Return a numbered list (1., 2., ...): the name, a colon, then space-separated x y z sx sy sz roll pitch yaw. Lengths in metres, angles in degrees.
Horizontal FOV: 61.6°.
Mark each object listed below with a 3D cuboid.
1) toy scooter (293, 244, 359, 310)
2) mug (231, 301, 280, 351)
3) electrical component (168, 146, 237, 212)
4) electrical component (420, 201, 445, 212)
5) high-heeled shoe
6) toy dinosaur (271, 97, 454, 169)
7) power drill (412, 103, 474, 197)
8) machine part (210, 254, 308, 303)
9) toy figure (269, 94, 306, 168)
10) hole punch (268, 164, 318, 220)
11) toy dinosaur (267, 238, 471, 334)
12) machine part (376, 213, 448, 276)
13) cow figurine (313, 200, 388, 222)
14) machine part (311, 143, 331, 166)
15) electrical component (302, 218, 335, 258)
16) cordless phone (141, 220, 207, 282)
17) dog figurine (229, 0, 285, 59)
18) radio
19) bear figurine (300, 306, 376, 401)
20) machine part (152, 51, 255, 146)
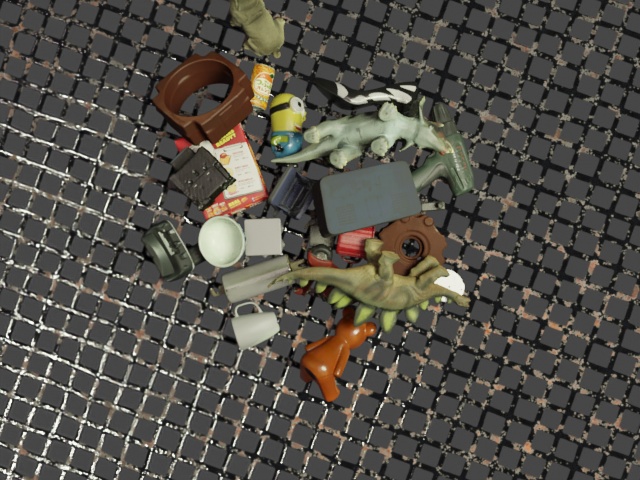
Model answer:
1. toy scooter: 0.016 0.107 1.298 0.183 0.075 0.135 43 95 -15
2. mug: -0.159 0.203 1.312 0.107 0.081 0.109 -15 84 -10
3. electrical component: -0.282 -0.150 1.253 0.134 0.058 0.115 44 89 2
4. electrical component: 0.267 -0.080 1.296 0.063 0.094 0.021 -5 91 0
5. high-heeled shoe: 0.116 -0.375 1.312 0.249 0.086 0.145 31 87 -3
6. toy dinosaur: 0.097 -0.243 1.242 0.405 0.192 0.131 -3 102 24
7. power drill: 0.259 -0.194 1.313 0.207 0.086 0.232 -26 89 -6
8. machine part: -0.148 0.095 1.310 0.243 0.079 0.079 -19 89 0
9. toy figure: -0.084 -0.267 1.312 0.089 0.082 0.180 6 92 0
10. hole punch: -0.055 -0.107 1.290 0.092 0.115 0.142 27 88 7
11. toy dinosaur: 0.125 0.105 1.226 0.471 0.105 0.198 16 106 -11
12. machine part: 0.223 0.020 1.316 0.179 0.056 0.179 0 91 1
13. cow figurine: 0.081 -0.084 1.284 0.195 0.127 0.085 3 86 -2
14. machine part: 0.053 -0.249 1.331 0.139 0.039 0.084 -31 84 2
15. electrical component: -0.002 -0.005 1.324 0.078 0.045 0.102 8 90 2
16. cordless phone: -0.331 0.005 1.323 0.184 0.089 0.146 -29 89 -11
17. dog figurine: -0.151 -0.526 1.262 0.172 0.190 0.121 42 90 -1
18. radio: 0.101 -0.093 1.203 0.230 0.073 0.131 -14 90 -18
19. bear figurine: 0.044 0.267 1.300 0.120 0.131 0.196 29 56 33
20. machine part: -0.272 -0.333 1.271 0.201 0.087 0.202 -44 64 -11
